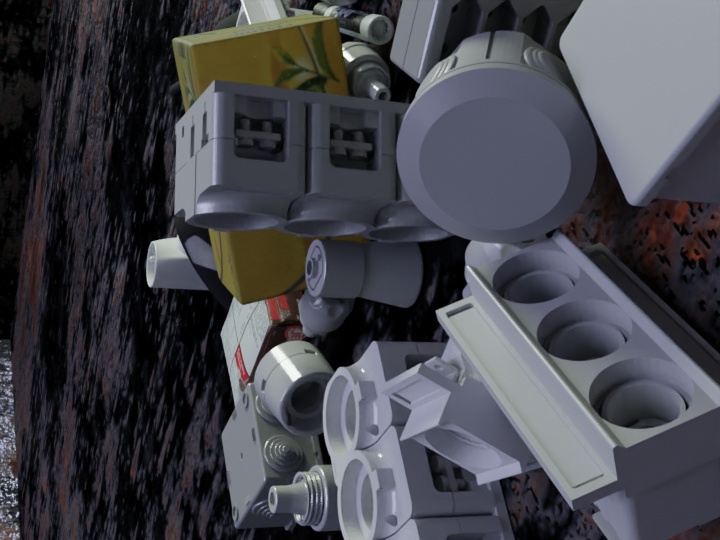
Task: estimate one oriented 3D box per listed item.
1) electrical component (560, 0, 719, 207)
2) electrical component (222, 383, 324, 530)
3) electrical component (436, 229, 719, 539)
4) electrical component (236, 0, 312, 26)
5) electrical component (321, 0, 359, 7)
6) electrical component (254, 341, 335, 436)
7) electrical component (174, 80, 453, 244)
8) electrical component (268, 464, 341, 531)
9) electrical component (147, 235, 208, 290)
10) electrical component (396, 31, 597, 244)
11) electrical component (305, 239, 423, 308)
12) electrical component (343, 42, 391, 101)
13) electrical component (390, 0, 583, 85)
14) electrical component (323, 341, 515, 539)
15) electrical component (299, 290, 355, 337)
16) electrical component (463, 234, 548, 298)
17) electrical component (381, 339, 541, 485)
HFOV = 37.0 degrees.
[{"bbox_3d":[0.124,-0.081,0.384,0.099,0.048,0.099,119,146,-47],"label":"electrical component"},{"bbox_3d":[-0.069,0.142,0.820,0.099,0.048,0.099,120,145,-47],"label":"electrical component"},{"bbox_3d":[0.091,0.045,0.420,0.121,0.079,0.063,-123,13,-55],"label":"electrical component"},{"bbox_3d":[-0.053,-0.149,0.799,0.121,0.063,0.078,-111,32,-44],"label":"electrical component"},{"bbox_3d":[-0.019,-0.208,0.750,0.062,0.043,0.043,-135,52,-62],"label":"electrical component"},{"bbox_3d":[-0.041,0.084,0.754,0.047,0.055,0.055,-138,54,-58],"label":"electrical component"},{"bbox_3d":[-0.019,-0.053,0.591,0.089,0.150,0.061,161,111,-66],"label":"electrical component"},{"bbox_3d":[-0.028,0.149,0.704,0.043,0.062,0.043,-177,90,-67],"label":"electrical component"},{"bbox_3d":[-0.156,-0.019,1.011,0.044,0.077,0.079,-120,39,-53],"label":"electrical component"},{"bbox_3d":[0.058,-0.056,0.448,0.051,0.080,0.080,-73,3,-54],"label":"electrical component"},{"bbox_3d":[0.000,0.000,0.650,0.044,0.065,0.044,-177,90,-67],"label":"electrical component"},{"bbox_3d":[0.004,-0.124,0.697,0.061,0.035,0.035,-125,43,-52],"label":"electrical component"},{"bbox_3d":[0.056,-0.116,0.506,0.075,0.083,0.047,-126,44,-57],"label":"electrical component"},{"bbox_3d":[0.026,0.123,0.577,0.089,0.062,0.150,122,144,-49],"label":"electrical component"},{"bbox_3d":[-0.027,0.029,0.752,0.061,0.035,0.035,122,144,-54],"label":"electrical component"},{"bbox_3d":[0.067,-0.003,0.530,0.061,0.035,0.035,120,145,-52],"label":"electrical component"},{"bbox_3d":[0.057,0.059,0.499,0.042,0.081,0.063,-39,22,60],"label":"electrical component"}]
